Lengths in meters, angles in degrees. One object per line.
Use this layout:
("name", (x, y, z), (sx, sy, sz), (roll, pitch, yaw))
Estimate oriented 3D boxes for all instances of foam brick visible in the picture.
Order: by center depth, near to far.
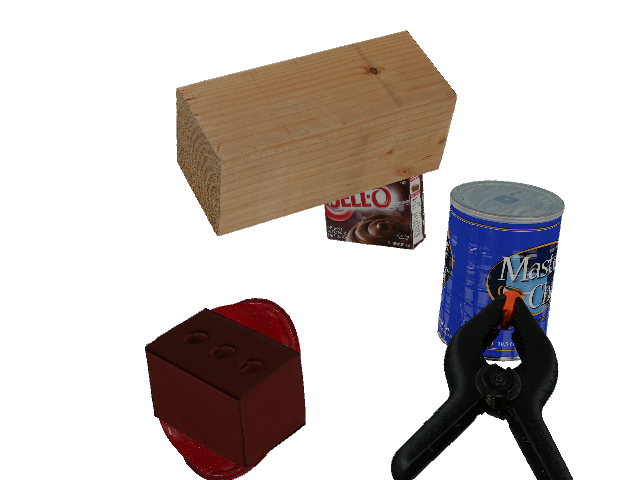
("foam brick", (-0.055, 0.084, 0.614), (0.078, 0.051, 0.052), (21, 36, 34))

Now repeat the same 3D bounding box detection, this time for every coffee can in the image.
("coffee can", (0.165, 0.026, 0.988), (0.103, 0.140, 0.103), (2, 21, -1))

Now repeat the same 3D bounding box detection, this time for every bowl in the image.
("bowl", (-0.091, 0.118, 0.899), (0.055, 0.162, 0.162), (25, -16, -39))

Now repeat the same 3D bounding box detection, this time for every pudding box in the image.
("pudding box", (0.058, -0.043, 1.175), (0.114, 0.090, 0.039), (6, 24, 29))

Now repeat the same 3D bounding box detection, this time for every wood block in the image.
("wood block", (-0.005, -0.090, 0.870), (0.205, 0.091, 0.090), (-18, -35, -20))

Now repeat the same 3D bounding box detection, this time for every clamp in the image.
("clamp", (0.111, 0.108, 0.733), (0.120, 0.171, 0.039), (7, -43, -1))
